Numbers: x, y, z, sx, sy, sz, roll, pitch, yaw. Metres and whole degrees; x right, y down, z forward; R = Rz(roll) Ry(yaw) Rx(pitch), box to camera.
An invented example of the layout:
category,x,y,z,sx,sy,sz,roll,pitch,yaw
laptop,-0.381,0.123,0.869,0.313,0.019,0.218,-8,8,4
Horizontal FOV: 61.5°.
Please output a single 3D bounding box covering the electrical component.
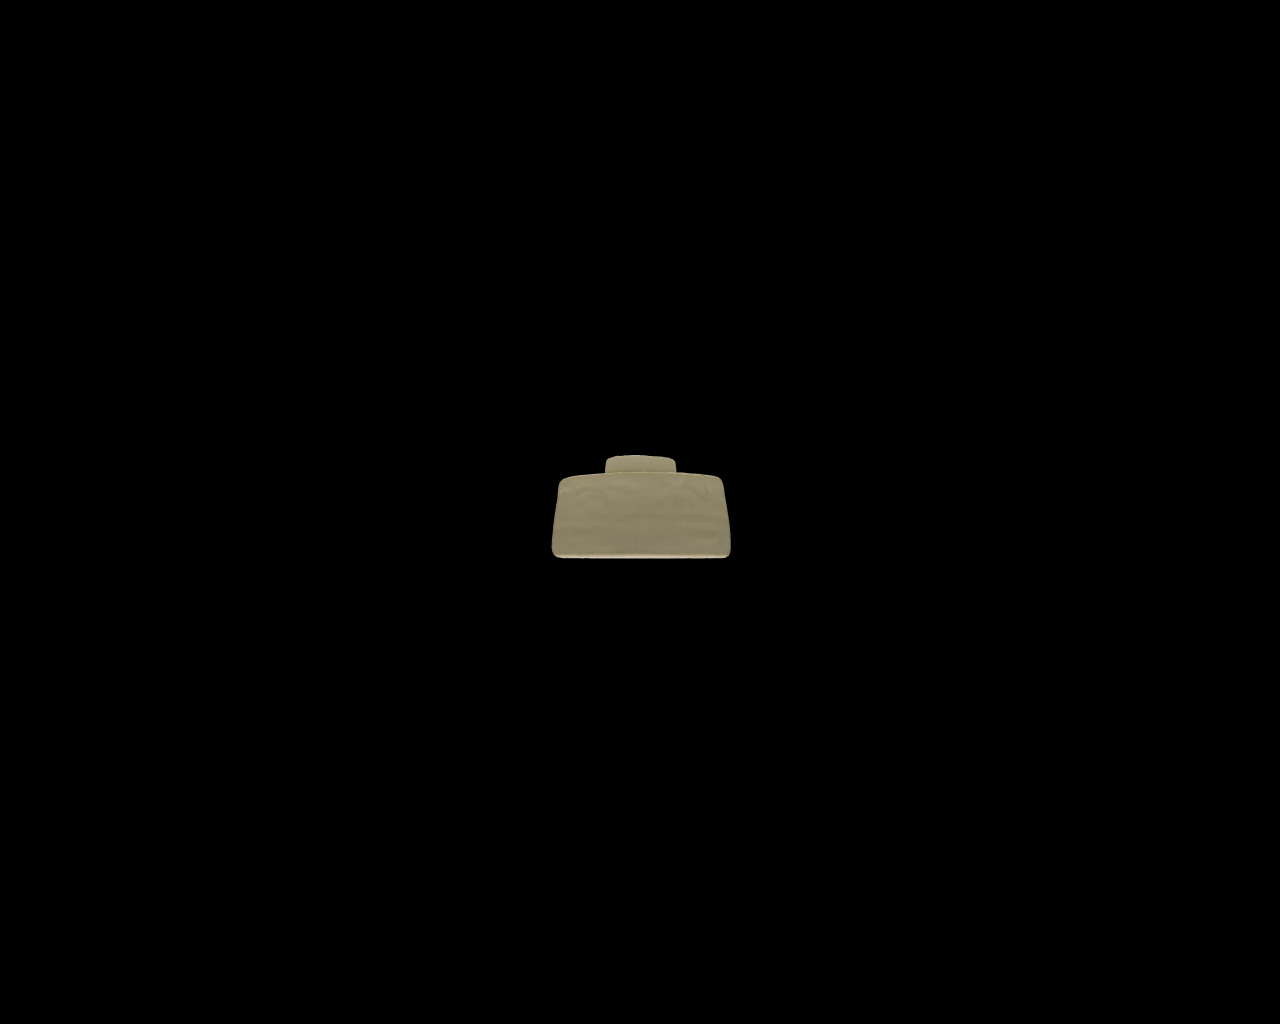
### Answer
category,x,y,z,sx,sy,sz,roll,pitch,yaw
electrical component,0.001,-0.003,0.650,0.108,0.060,0.108,0,-3,0
